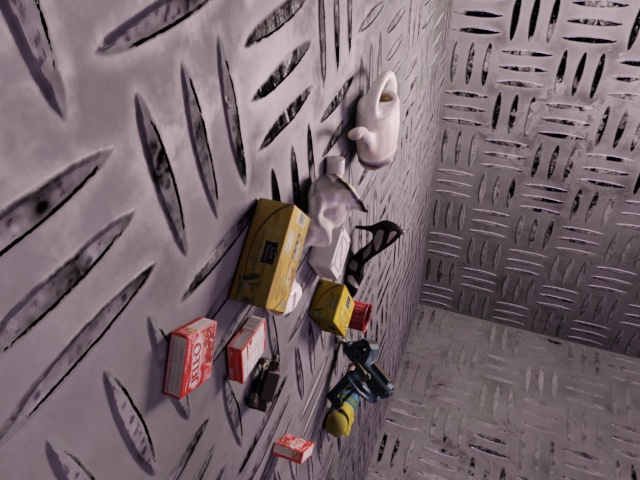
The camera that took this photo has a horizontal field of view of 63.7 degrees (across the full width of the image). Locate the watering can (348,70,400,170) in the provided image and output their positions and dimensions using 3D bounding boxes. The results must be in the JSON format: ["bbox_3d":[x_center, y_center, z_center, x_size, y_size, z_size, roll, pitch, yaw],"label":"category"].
[{"bbox_3d":[0.126,-0.263,1.234,0.356,0.104,0.219,-61,156,-43],"label":"watering can"}]

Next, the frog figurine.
[{"bbox_3d":[0.003,-0.053,1.043,0.159,0.123,0.136,-40,168,-1],"label":"frog figurine"}]
